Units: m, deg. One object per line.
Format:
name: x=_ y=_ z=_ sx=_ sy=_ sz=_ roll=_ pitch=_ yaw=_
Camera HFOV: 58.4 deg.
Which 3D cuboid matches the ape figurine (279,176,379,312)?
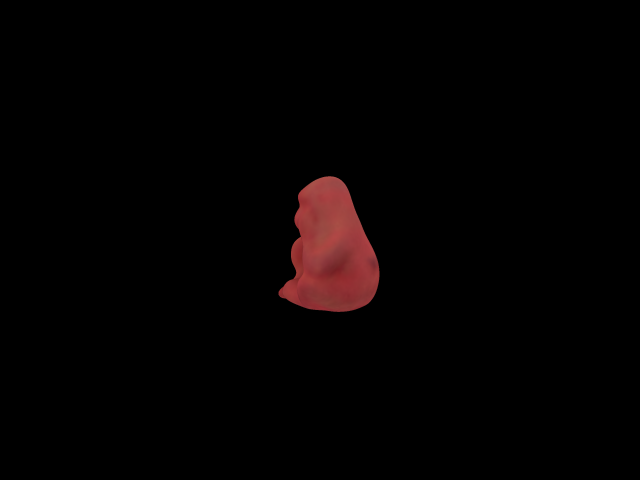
ape figurine: x=0.004 y=0.001 z=0.400 sx=0.076 sy=0.092 sz=0.078 roll=2 pitch=11 yaw=12
